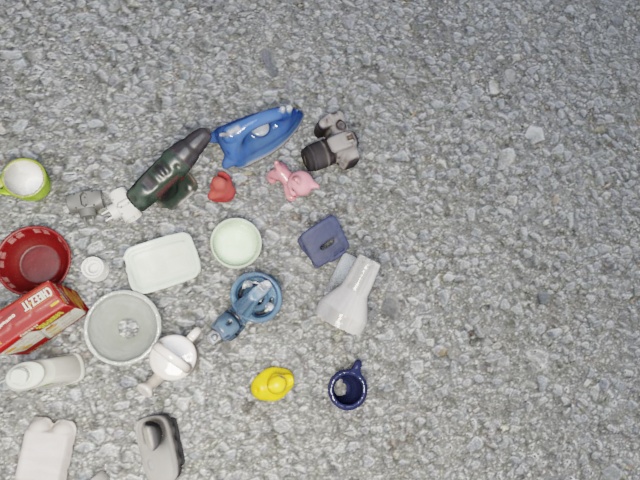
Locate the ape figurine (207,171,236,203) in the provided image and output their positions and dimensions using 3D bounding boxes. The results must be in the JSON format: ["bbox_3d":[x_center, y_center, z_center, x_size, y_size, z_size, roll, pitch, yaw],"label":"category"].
[{"bbox_3d":[-0.241,-0.129,1.385,0.076,0.092,0.078,43,76,1],"label":"ape figurine"}]

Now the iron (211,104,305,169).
[{"bbox_3d":[-0.143,-0.281,1.406,0.258,0.141,0.118,-29,85,-13],"label":"iron"}]

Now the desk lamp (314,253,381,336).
[{"bbox_3d":[0.069,0.118,1.326,0.118,0.213,0.203,26,76,-3],"label":"desk lamp"}]

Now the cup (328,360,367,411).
[{"bbox_3d":[0.062,0.336,1.343,0.092,0.095,0.118,24,76,-4],"label":"cup"}]

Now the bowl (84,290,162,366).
[{"bbox_3d":[-0.440,0.200,1.297,0.167,0.074,0.167,2,79,-9],"label":"bowl"}]

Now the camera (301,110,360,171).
[{"bbox_3d":[0.018,-0.241,1.446,0.137,0.100,0.143,-23,83,-13],"label":"camera"}]

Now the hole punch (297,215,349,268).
[{"bbox_3d":[0.013,0.005,1.402,0.109,0.091,0.101,-34,86,-14],"label":"hole punch"}]

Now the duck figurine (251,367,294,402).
[{"bbox_3d":[-0.107,0.334,1.320,0.105,0.086,0.077,-15,82,-12],"label":"duck figurine"}]

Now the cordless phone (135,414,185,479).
[{"bbox_3d":[-0.345,0.447,1.208,0.094,0.185,0.147,-17,82,-12],"label":"cordless phone"}]

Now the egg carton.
[{"bbox_3d":[-0.585,0.459,1.225,0.107,0.069,0.150,8,78,-8],"label":"egg carton"}]

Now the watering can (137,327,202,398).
[{"bbox_3d":[-0.320,0.263,1.243,0.101,0.194,0.173,18,77,-5],"label":"watering can"}]

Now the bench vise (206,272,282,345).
[{"bbox_3d":[-0.158,0.158,1.277,0.121,0.219,0.207,29,76,-3],"label":"bench vise"}]

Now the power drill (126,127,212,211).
[{"bbox_3d":[-0.336,-0.148,1.313,0.075,0.208,0.230,44,76,1],"label":"power drill"}]

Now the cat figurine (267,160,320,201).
[{"bbox_3d":[-0.066,-0.149,1.405,0.128,0.117,0.067,41,76,0],"label":"cat figurine"}]

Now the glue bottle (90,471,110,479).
[{"bbox_3d":[-0.483,0.526,1.175,0.078,0.173,0.037,-41,87,-14],"label":"glue bottle"}]
